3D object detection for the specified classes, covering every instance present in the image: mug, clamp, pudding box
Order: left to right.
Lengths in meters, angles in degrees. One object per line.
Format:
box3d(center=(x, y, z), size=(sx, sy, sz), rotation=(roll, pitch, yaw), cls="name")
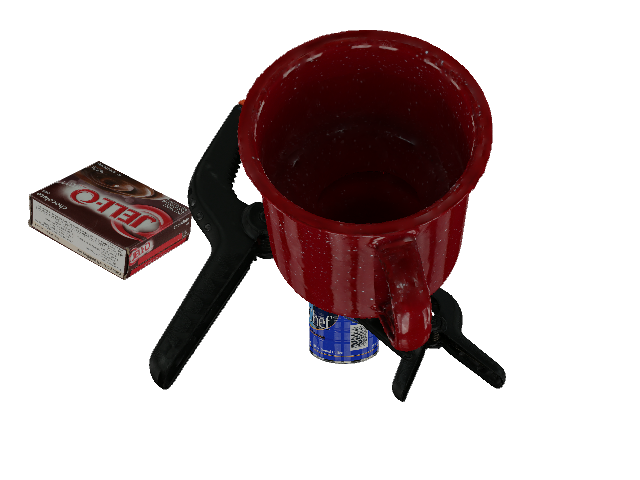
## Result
box3d(center=(-0.183, -0.019, 0.931), size=(0.114, 0.039, 0.089), rotation=(25, 33, 21), cls="pudding box")
box3d(center=(-0.024, -0.002, 0.686), size=(0.164, 0.210, 0.036), rotation=(1, -33, -7), cls="clamp")
box3d(center=(0.021, -0.011, 0.415), size=(0.093, 0.117, 0.081), rotation=(-15, -30, -6), cls="mug")
box3d(center=(0.132, 0.104, 1.160), size=(0.120, 0.171, 0.039), rotation=(4, -45, -6), cls="clamp")

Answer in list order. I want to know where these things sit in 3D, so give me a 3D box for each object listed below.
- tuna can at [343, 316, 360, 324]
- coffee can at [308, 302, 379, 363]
box3d(center=(0.051, 0.038, 0.910), size=(0.086, 0.034, 0.086), rotation=(1, 30, -1), cls="tuna can")
box3d(center=(0.033, 0.090, 1.516), size=(0.103, 0.140, 0.103), rotation=(-1, 21, 0), cls="coffee can")
